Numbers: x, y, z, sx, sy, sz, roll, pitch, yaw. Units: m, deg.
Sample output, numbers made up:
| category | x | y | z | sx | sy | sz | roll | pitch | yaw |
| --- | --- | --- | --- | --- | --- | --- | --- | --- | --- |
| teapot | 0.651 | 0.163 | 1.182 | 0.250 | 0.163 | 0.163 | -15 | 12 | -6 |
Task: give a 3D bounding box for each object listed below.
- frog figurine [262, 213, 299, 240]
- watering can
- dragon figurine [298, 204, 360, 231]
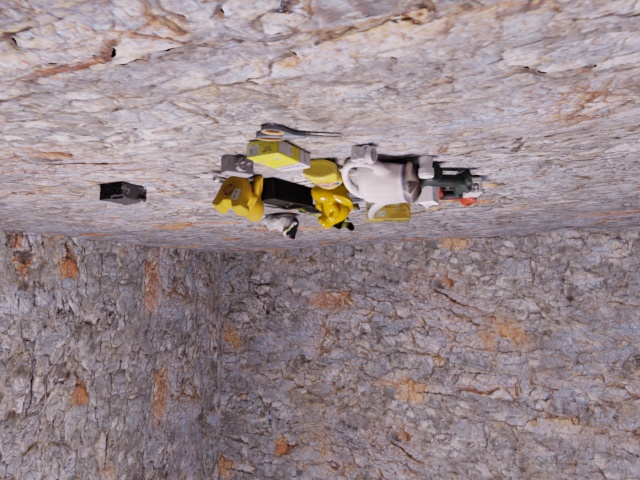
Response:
| category | x | y | z | sx | sy | sz | roll | pitch | yaw |
| --- | --- | --- | --- | --- | --- | --- | --- | --- | --- |
| frog figurine | -0.180 | -0.084 | 2.386 | 0.161 | 0.121 | 0.138 | 35 | -160 | 26 |
| watering can | 0.194 | -0.148 | 1.535 | 0.224 | 0.106 | 0.341 | 4 | 156 | 23 |
| dragon figurine | 0.006 | -0.107 | 2.117 | 0.243 | 0.122 | 0.409 | 4 | 177 | 42 |
